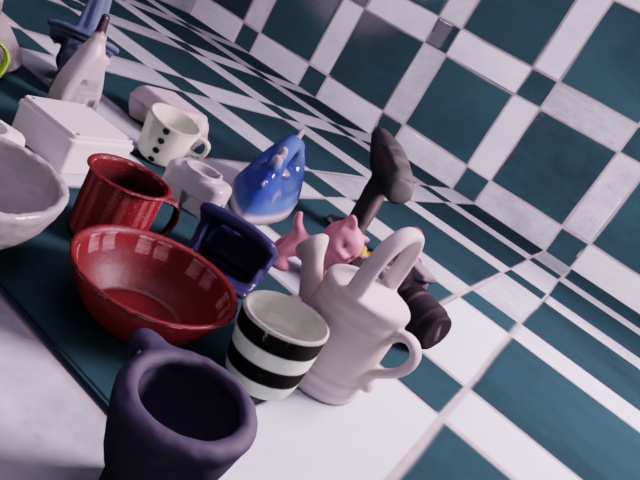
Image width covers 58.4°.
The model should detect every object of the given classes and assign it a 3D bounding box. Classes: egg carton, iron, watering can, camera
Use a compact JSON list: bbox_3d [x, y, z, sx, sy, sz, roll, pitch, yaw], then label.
[{"bbox_3d":[-0.282,-0.231,1.073,0.150,0.069,0.107,37,19,18],"label":"egg carton"},{"bbox_3d":[-0.076,-0.119,0.989,0.119,0.141,0.258,30,18,-4],"label":"iron"},{"bbox_3d":[0.037,0.063,0.598,0.172,0.194,0.101,33,18,6],"label":"watering can"},{"bbox_3d":[0.121,0.085,0.831,0.144,0.100,0.136,12,26,-46],"label":"camera"}]

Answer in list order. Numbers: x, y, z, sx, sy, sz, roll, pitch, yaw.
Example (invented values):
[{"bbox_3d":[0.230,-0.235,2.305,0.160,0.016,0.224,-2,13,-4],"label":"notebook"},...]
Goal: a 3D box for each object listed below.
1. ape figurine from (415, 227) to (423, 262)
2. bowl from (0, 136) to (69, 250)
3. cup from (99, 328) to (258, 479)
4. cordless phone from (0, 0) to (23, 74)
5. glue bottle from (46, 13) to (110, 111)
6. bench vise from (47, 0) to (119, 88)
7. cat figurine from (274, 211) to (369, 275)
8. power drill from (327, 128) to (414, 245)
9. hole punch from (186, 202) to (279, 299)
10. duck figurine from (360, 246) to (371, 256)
[{"bbox_3d":[0.167,0.017,1.104,0.076,0.092,0.077,21,20,-29],"label":"ape figurine"},{"bbox_3d":[-0.313,-0.038,0.494,0.168,0.074,0.167,28,18,-10],"label":"bowl"},{"bbox_3d":[-0.106,0.123,0.365,0.092,0.095,0.117,9,28,-50],"label":"cup"},{"bbox_3d":[-0.486,-0.346,0.859,0.094,0.185,0.147,25,19,-19],"label":"cordless phone"},{"bbox_3d":[-0.352,-0.260,0.865,0.037,0.173,0.078,36,18,14],"label":"glue bottle"},{"bbox_3d":[-0.384,-0.351,0.981,0.122,0.219,0.206,9,28,-50],"label":"bench vise"},{"bbox_3d":[0.008,0.003,0.837,0.128,0.117,0.067,26,18,-15],"label":"cat figurine"},{"bbox_3d":[0.099,-0.100,1.114,0.076,0.208,0.229,23,19,-23],"label":"power drill"},{"bbox_3d":[-0.104,0.002,0.700,0.108,0.091,0.101,32,18,2],"label":"hole punch"},{"bbox_3d":[0.114,0.030,0.990,0.105,0.086,0.077,27,18,-14],"label":"duck figurine"}]
